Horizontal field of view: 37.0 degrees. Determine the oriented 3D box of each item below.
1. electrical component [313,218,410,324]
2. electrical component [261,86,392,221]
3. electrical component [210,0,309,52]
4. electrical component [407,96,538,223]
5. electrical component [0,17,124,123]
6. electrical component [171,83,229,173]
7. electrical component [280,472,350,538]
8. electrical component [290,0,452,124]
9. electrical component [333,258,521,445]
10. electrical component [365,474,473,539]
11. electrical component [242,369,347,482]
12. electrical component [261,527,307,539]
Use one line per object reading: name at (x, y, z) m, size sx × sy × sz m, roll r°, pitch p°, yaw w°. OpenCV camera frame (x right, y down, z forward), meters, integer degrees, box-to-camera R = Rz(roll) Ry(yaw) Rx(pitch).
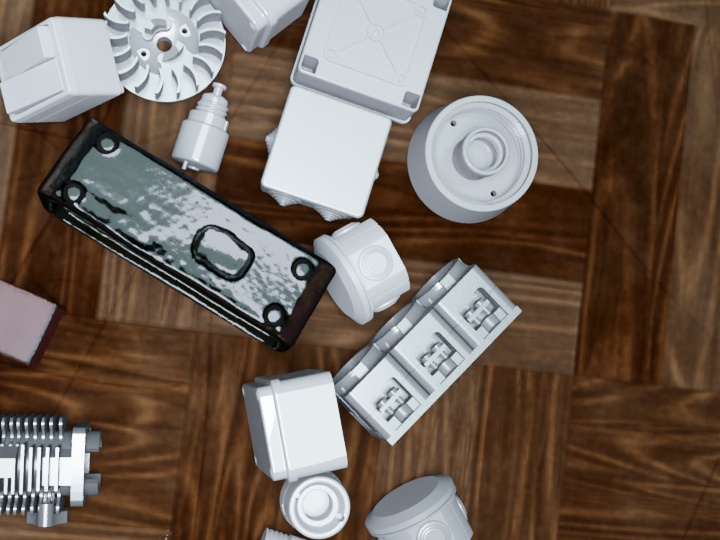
electrical component at (0.000, 0.000, 0.886) m, size 0.051 × 0.080 × 0.080 m, roll -30°, pitch 92°, yaw -15°
electrical component at (-0.031, -0.095, 0.901) m, size 0.100 × 0.048 × 0.099 m, roll 18°, pitch 84°, yaw -9°
electrical component at (-0.100, -0.244, 0.884) m, size 0.057 × 0.078 × 0.113 m, roll -41°, pitch 94°, yaw -13°
electrical component at (0.100, -0.097, 0.918) m, size 0.108 × 0.060 × 0.108 m, roll 1°, pitch 86°, yaw -10°
electrical component at (-0.245, -0.154, 0.847) m, size 0.061 × 0.096 × 0.061 m, roll -13°, pitch 88°, yaw -52°
electrical component at (-0.128, -0.116, 0.890) m, size 0.040 × 0.040 × 0.078 m, roll 18°, pitch 84°, yaw -8°
electrical component at (-0.036, 0.192, 0.884) m, size 0.055 × 0.047 × 0.055 m, roll 1°, pitch 87°, yaw -10°
electrical component at (0.009, -0.194, 0.911) m, size 0.109 × 0.056 × 0.108 m, roll 18°, pitch 84°, yaw -8°
electrical component at (0.048, 0.065, 0.885) m, size 0.150 × 0.089 × 0.061 m, roll -45°, pitch 94°, yaw -9°
electrical component at (0.049, 0.207, 0.883) m, size 0.080 × 0.080 × 0.051 m, roll -29°, pitch 97°, yaw -10°
electrical component at (-0.054, 0.121, 0.852) m, size 0.057 × 0.113 × 0.078 m, roll -10°, pitch 88°, yaw -13°
electrical component at (-0.055, 0.240, 0.880) m, size 0.081 × 0.043 × 0.043 m, roll 21°, pitch 83°, yaw -8°
